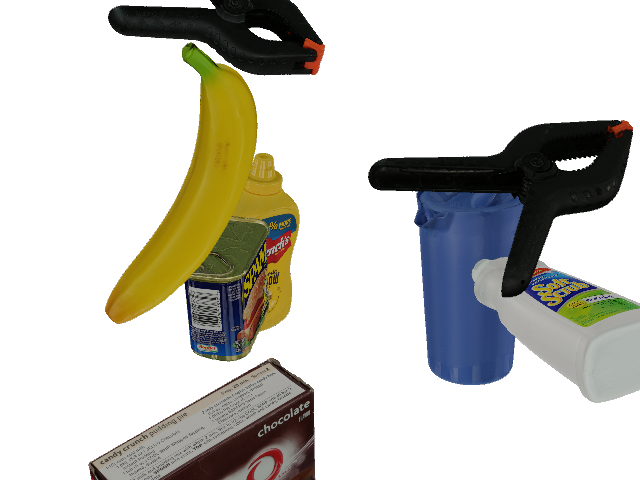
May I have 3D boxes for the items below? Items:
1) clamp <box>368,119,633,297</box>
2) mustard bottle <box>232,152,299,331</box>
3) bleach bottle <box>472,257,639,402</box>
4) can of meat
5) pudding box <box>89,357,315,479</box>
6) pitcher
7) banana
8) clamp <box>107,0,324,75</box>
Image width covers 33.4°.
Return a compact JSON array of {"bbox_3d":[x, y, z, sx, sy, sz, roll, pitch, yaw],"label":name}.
[{"bbox_3d":[0.164,-0.038,0.806,0.209,0.036,0.165,-19,46,-20],"label":"clamp"},{"bbox_3d":[-0.066,0.001,1.091,0.096,0.192,0.058,-14,34,-36],"label":"mustard bottle"},{"bbox_3d":[0.215,0.068,1.010,0.102,0.068,0.251,-14,21,-21],"label":"bleach bottle"},{"bbox_3d":[-0.078,0.040,0.901,0.057,0.084,0.102,6,30,11],"label":"can of meat"},{"bbox_3d":[-0.054,0.122,0.530,0.113,0.090,0.039,-29,46,-33],"label":"pudding box"},{"bbox_3d":[0.196,0.049,1.330,0.149,0.243,0.145,1,21,10],"label":"pitcher"},{"bbox_3d":[-0.081,-0.031,0.668,0.069,0.198,0.037,6,29,-28],"label":"banana"},{"bbox_3d":[-0.074,-0.191,0.873,0.171,0.120,0.039,20,-26,-4],"label":"clamp"}]
